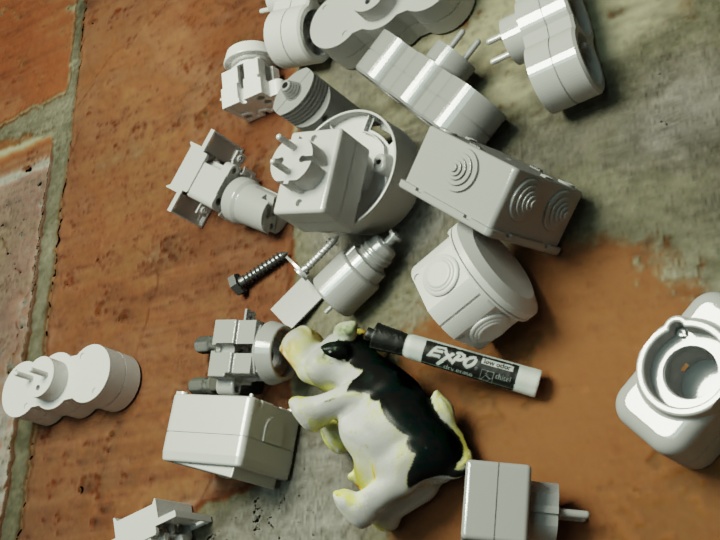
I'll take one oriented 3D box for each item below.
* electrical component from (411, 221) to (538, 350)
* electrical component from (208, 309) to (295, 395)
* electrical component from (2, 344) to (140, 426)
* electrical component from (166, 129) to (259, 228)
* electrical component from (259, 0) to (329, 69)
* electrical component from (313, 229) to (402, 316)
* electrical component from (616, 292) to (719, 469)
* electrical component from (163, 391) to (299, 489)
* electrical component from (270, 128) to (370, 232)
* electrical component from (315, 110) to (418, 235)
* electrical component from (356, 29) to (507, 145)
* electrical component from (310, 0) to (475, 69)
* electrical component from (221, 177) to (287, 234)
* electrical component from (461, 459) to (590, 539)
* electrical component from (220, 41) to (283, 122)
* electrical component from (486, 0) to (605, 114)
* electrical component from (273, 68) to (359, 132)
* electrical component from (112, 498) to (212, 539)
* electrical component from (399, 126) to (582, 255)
[{"bbox_3d":[0.078,0.010,0.726,0.051,0.080,0.080,-41,52,22],"label":"electrical component"},{"bbox_3d":[-0.080,0.063,0.818,0.055,0.048,0.066,-2,73,29],"label":"electrical component"},{"bbox_3d":[-0.268,0.098,0.946,0.138,0.074,0.052,-14,63,31],"label":"electrical component"},{"bbox_3d":[-0.126,-0.075,0.936,0.064,0.042,0.081,27,89,39],"label":"electrical component"},{"bbox_3d":[-0.059,-0.243,0.951,0.074,0.052,0.138,-1,70,36],"label":"electrical component"},{"bbox_3d":[0.000,0.000,0.813,0.078,0.040,0.040,-44,51,12],"label":"electrical component"},{"bbox_3d":[0.199,0.064,0.627,0.095,0.059,0.054,-52,50,6],"label":"electrical component"},{"bbox_3d":[-0.104,0.130,0.819,0.096,0.062,0.061,-3,69,35],"label":"electrical component"},{"bbox_3d":[-0.038,-0.071,0.773,0.047,0.077,0.065,0,70,36],"label":"electrical component"},{"bbox_3d":[-0.004,-0.073,0.827,0.099,0.064,0.099,-5,81,33],"label":"electrical component"},{"bbox_3d":[0.063,-0.150,0.822,0.073,0.052,0.138,-52,50,6],"label":"electrical component"},{"bbox_3d":[0.016,-0.217,0.871,0.138,0.074,0.052,-16,62,31],"label":"electrical component"},{"bbox_3d":[-0.087,-0.053,0.900,0.046,0.040,0.040,24,86,35],"label":"electrical component"},{"bbox_3d":[0.102,0.149,0.664,0.077,0.065,0.047,4,71,7],"label":"electrical component"},{"bbox_3d":[-0.095,-0.168,0.952,0.066,0.048,0.055,-18,69,30],"label":"electrical component"},{"bbox_3d":[0.126,-0.174,0.786,0.074,0.052,0.138,-21,59,28],"label":"electrical component"},{"bbox_3d":[-0.036,-0.131,0.868,0.043,0.081,0.043,-15,63,31],"label":"electrical component"},{"bbox_3d":[-0.157,0.217,0.835,0.081,0.042,0.063,-29,58,24],"label":"electrical component"},{"bbox_3d":[0.091,-0.055,0.733,0.100,0.100,0.048,34,105,40],"label":"electrical component"}]
